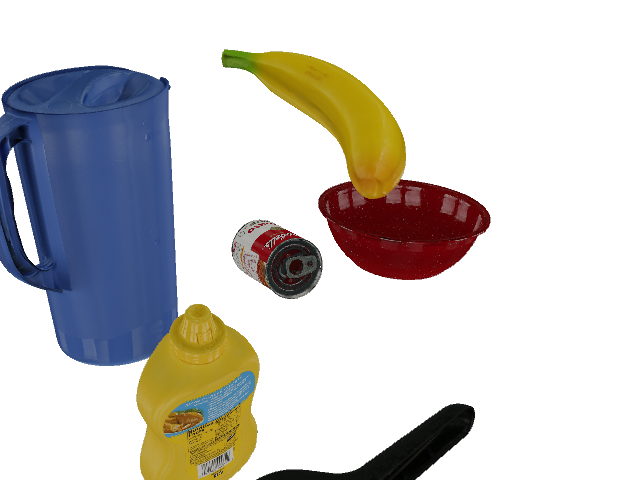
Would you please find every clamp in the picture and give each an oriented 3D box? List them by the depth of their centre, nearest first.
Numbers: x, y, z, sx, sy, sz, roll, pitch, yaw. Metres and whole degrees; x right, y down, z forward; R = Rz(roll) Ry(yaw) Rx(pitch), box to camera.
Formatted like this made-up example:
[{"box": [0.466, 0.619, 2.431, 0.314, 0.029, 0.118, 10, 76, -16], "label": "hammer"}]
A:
[{"box": [0.018, 0.164, 0.649, 0.210, 0.036, 0.164, -6, 29, 3], "label": "clamp"}]

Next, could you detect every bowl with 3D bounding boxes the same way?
[{"box": [0.076, -0.007, 1.004, 0.162, 0.055, 0.162, 4, 23, -2], "label": "bowl"}]

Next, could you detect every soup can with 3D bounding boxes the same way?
[{"box": [-0.050, 0.019, 1.190, 0.068, 0.068, 0.102, 0, 13, -27], "label": "soup can"}]

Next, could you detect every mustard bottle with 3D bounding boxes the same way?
[{"box": [-0.092, 0.117, 0.807, 0.096, 0.192, 0.058, -24, 53, -26], "label": "mustard bottle"}]

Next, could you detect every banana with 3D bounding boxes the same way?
[{"box": [0.008, -0.076, 0.664, 0.069, 0.037, 0.198, -17, 36, -24], "label": "banana"}]

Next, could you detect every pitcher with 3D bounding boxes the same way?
[{"box": [-0.192, -0.016, 0.901, 0.149, 0.243, 0.145, -4, 25, -5], "label": "pitcher"}]
